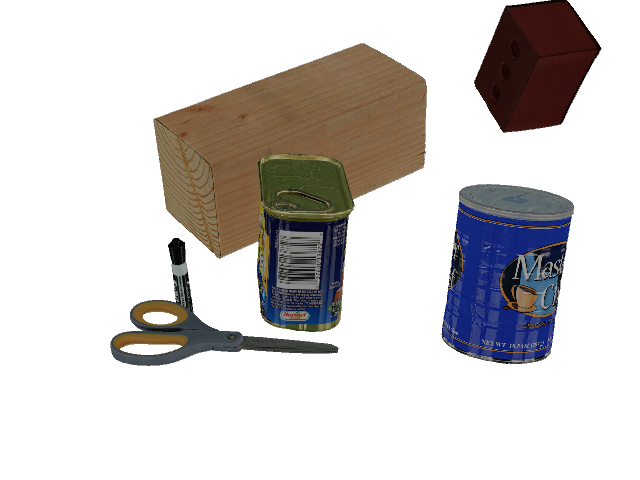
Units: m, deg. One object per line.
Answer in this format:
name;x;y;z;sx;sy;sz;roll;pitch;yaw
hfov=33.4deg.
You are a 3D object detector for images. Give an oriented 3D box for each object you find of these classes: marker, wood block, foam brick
marker;-0.157;0.051;1.207;0.020;0.121;0.020;-2;30;1
wood block;-0.020;-0.078;0.874;0.205;0.091;0.090;-24;42;-27
foam brick;0.150;-0.122;0.747;0.051;0.053;0.078;-12;-33;-20

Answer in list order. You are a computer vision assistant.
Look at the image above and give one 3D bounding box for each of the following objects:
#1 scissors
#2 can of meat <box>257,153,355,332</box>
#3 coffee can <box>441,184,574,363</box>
scissors;-0.092;0.082;0.982;0.201;0.016;0.096;-4;33;-11
can of meat;-0.013;0.000;0.695;0.057;0.084;0.102;2;24;-6
coffee can;0.170;0.028;0.976;0.103;0.140;0.103;5;16;-2
